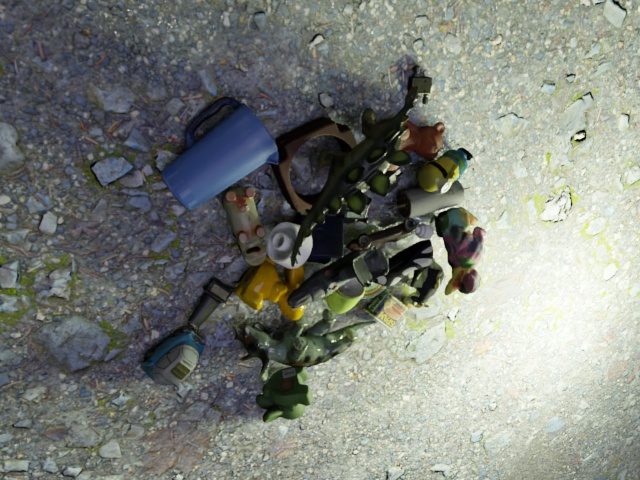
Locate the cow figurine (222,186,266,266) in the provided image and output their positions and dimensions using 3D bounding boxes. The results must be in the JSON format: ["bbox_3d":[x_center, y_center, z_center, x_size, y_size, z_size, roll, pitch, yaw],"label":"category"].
[{"bbox_3d":[-0.177,-0.030,1.259,0.085,0.127,0.194,-20,104,-16],"label":"cow figurine"}]

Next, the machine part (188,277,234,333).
[{"bbox_3d":[-0.277,0.162,1.330,0.084,0.039,0.139,37,86,-40],"label":"machine part"}]

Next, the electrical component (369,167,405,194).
[{"bbox_3d":[0.167,-0.159,1.392,0.102,0.045,0.078,-43,150,1],"label":"electrical component"}]

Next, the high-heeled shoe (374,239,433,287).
[{"bbox_3d":[0.198,0.049,1.451,0.248,0.086,0.145,13,98,-28],"label":"high-heeled shoe"}]

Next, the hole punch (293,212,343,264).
[{"bbox_3d":[-0.003,-0.004,1.326,0.116,0.092,0.142,8,76,-30],"label":"hole punch"}]

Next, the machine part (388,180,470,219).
[{"bbox_3d":[0.298,-0.112,1.447,0.243,0.079,0.079,-14,116,-17],"label":"machine part"}]

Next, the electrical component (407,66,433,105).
[{"bbox_3d":[0.252,-0.386,1.342,0.063,0.021,0.093,-7,113,-21],"label":"electrical component"}]

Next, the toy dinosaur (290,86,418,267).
[{"bbox_3d":[0.072,-0.144,1.164,0.105,0.199,0.471,38,91,-29],"label":"toy dinosaur"}]

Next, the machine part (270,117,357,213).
[{"bbox_3d":[-0.006,-0.174,1.281,0.201,0.087,0.201,-28,122,-10],"label":"machine part"}]

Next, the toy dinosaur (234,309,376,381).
[{"bbox_3d":[-0.034,0.287,1.453,0.404,0.131,0.192,8,137,-37],"label":"toy dinosaur"}]

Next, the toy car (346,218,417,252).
[{"bbox_3d":[0.166,-0.006,1.425,0.202,0.089,0.053,-19,86,-17],"label":"toy car"}]

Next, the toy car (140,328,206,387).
[{"bbox_3d":[-0.353,0.301,1.321,0.161,0.103,0.109,-40,123,-2],"label":"toy car"}]

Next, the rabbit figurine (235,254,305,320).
[{"bbox_3d":[-0.105,0.125,1.348,0.173,0.122,0.162,39,70,-12],"label":"rabbit figurine"}]

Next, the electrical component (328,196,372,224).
[{"bbox_3d":[0.070,-0.080,1.377,0.119,0.048,0.074,-1,111,-23],"label":"electrical component"}]

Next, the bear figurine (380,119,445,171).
[{"bbox_3d":[0.235,-0.238,1.340,0.196,0.132,0.120,7,121,-21],"label":"bear figurine"}]

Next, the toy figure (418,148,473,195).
[{"bbox_3d":[0.327,-0.184,1.410,0.180,0.089,0.082,-44,156,-33],"label":"toy figure"}]

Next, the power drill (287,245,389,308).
[{"bbox_3d":[0.052,0.090,1.279,0.232,0.207,0.086,-31,89,-36],"label":"power drill"}]

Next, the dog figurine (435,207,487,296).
[{"bbox_3d":[0.381,0.043,1.471,0.191,0.109,0.219,40,52,-33],"label":"dog figurine"}]

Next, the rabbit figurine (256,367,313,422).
[{"bbox_3d":[-0.092,0.453,1.499,0.159,0.121,0.170,-19,133,-12],"label":"rabbit figurine"}]

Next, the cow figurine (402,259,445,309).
[{"bbox_3d":[0.301,0.142,1.547,0.068,0.098,0.167,6,115,-30],"label":"cow figurine"}]
